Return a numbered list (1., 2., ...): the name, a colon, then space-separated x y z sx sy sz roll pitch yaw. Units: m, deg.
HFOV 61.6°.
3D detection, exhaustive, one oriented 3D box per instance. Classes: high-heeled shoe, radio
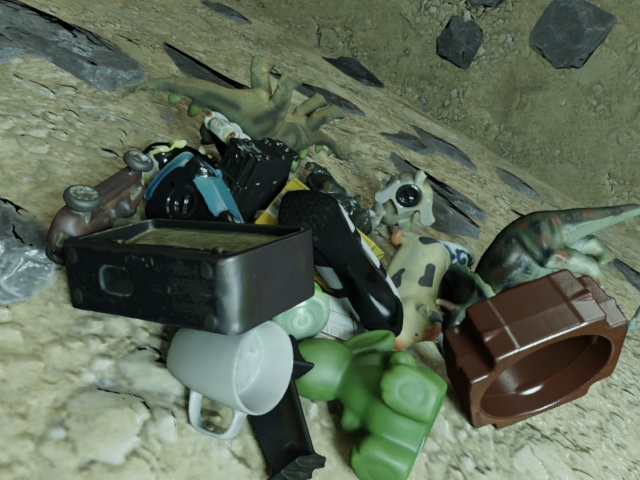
1. high-heeled shoe: 0.029 0.026 0.723 0.145 0.086 0.249 51 2 -39
2. radio: -0.131 0.027 0.526 0.230 0.073 0.131 2 13 31

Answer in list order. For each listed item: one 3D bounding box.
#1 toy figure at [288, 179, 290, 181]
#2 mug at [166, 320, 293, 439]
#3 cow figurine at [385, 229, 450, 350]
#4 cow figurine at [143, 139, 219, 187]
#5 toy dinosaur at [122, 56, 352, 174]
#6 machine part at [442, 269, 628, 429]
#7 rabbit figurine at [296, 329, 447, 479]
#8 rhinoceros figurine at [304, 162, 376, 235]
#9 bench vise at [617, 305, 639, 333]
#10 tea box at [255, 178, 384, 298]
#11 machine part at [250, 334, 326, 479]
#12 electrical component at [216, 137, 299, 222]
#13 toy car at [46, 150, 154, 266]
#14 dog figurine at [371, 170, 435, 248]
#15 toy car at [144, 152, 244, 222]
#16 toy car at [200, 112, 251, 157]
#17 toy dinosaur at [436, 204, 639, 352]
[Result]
1. toy figure: -0.041 -0.068 0.935 0.155 0.064 0.058 41 42 21
2. mug: -0.092 0.123 0.501 0.107 0.109 0.080 3 -16 37
3. cow figurine: 0.137 0.077 0.783 0.127 0.085 0.195 7 48 30
4. cow figurine: -0.198 -0.107 0.800 0.068 0.098 0.167 33 24 21
5. toy dinosaur: -0.110 -0.217 0.966 0.471 0.198 0.105 20 16 -42
6. machine part: 0.260 0.139 0.670 0.201 0.201 0.087 69 0 -48
7. rabbit figurine: 0.045 0.147 0.575 0.170 0.121 0.159 22 18 19
8. rhinoceros figurine: 0.026 -0.071 1.013 0.112 0.073 0.190 18 24 -47
9. bench vise: 0.482 0.137 1.021 0.241 0.128 0.224 5 39 -11
10. tea box: -0.002 -0.002 0.797 0.170 0.098 0.068 43 2 23
11. machine part: -0.037 0.161 0.515 0.039 0.084 0.139 54 12 -50
12. electrical component: -0.106 -0.086 0.814 0.058 0.134 0.115 42 30 23
13. toy car: -0.250 -0.042 0.635 0.053 0.089 0.202 26 24 -3
14. dog figurine: 0.172 -0.094 1.093 0.121 0.172 0.190 38 32 -7
15. toy car: -0.149 -0.032 0.713 0.162 0.109 0.103 51 14 21
16. toy car: -0.133 -0.134 0.866 0.074 0.056 0.201 41 -12 20
17. toy dinosaur: 0.330 0.036 0.853 0.192 0.405 0.131 42 -1 2
